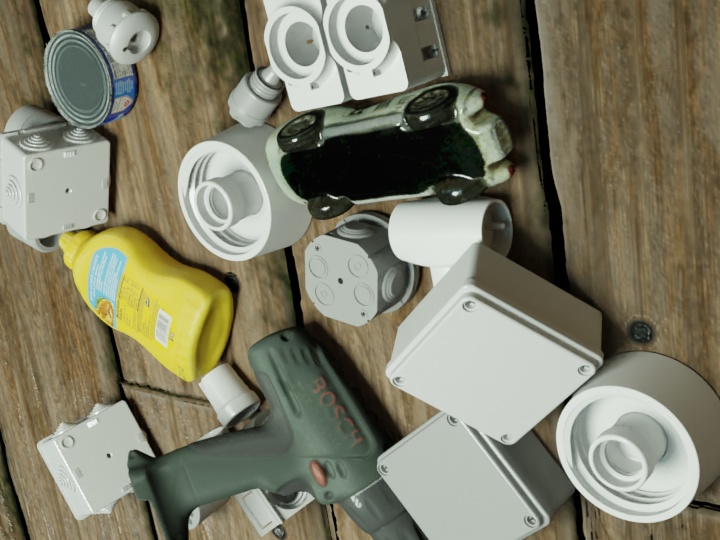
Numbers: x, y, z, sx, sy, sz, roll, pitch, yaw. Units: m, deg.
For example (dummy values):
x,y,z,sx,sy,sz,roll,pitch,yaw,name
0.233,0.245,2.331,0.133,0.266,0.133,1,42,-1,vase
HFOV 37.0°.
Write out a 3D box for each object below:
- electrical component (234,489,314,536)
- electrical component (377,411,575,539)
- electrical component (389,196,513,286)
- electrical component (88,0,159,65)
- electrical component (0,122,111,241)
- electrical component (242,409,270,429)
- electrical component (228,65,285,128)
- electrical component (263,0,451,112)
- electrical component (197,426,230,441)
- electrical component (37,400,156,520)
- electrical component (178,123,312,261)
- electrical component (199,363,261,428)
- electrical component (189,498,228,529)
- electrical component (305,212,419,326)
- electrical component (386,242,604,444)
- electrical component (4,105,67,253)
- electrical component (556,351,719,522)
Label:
x,y,z,sx,sy,sz,roll,pitch,yaw,name
-0.066,0.191,0.936,0.042,0.081,0.064,55,160,6,electrical component
0.085,0.156,0.811,0.108,0.056,0.109,52,131,7,electrical component
0.067,-0.011,0.760,0.077,0.044,0.079,1,110,38,electrical component
-0.200,-0.203,0.887,0.062,0.048,0.048,41,129,26,electrical component
-0.272,-0.080,0.961,0.048,0.100,0.099,34,128,38,electrical component
-0.079,0.146,0.944,0.043,0.043,0.081,52,132,7,electrical component
-0.074,-0.139,0.822,0.035,0.035,0.061,51,129,9,electrical component
-0.018,-0.209,0.728,0.105,0.060,0.186,-4,107,39,electrical component
-0.130,0.175,1.002,0.040,0.040,0.046,-26,98,42,electrical component
-0.256,0.186,1.067,0.048,0.100,0.099,-26,92,54,electrical component
-0.097,-0.059,0.857,0.108,0.060,0.108,16,119,32,electrical component
-0.118,0.112,0.964,0.046,0.040,0.040,51,132,15,electrical component
-0.159,0.213,1.035,0.055,0.047,0.055,16,119,32,electrical component
0.000,0.000,0.813,0.080,0.051,0.080,16,119,32,electrical component
0.091,0.052,0.734,0.109,0.056,0.108,29,131,-11,electrical component
-0.314,-0.091,1.019,0.074,0.052,0.138,26,123,27,electrical component
0.183,0.115,0.713,0.108,0.060,0.108,16,118,32,electrical component
